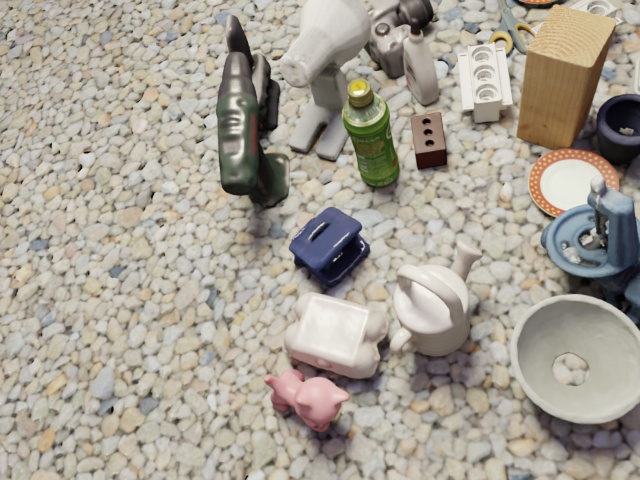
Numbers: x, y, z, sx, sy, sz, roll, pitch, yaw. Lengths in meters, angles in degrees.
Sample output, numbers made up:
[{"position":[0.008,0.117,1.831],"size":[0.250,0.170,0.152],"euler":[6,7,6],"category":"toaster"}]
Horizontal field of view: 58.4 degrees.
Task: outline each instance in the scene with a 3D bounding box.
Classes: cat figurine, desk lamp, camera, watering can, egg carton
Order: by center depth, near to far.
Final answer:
[{"position":[0.152,0.077,0.770],"size":[0.100,0.194,0.173],"euler":[12,68,20],"category":"watering can"},{"position":[-0.020,0.216,0.789],"size":[0.127,0.118,0.067],"euler":[19,71,22],"category":"cat figurine"},{"position":[0.023,0.140,0.843],"size":[0.150,0.069,0.107],"euler":[12,68,19],"category":"egg carton"},{"position":[0.008,-0.281,0.969],"size":[0.117,0.214,0.203],"euler":[17,70,21],"category":"desk lamp"},{"position":[0.145,-0.400,1.056],"size":[0.137,0.101,0.143],"euler":[-30,61,-1],"category":"camera"}]

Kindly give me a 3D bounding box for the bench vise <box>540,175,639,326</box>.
[{"position":[0.389,0.007,0.730],"size":[0.206,0.220,0.121],"euler":[27,74,24],"category":"bench vise"}]

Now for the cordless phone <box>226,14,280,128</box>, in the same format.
[{"position":[-0.141,-0.294,1.029],"size":[0.094,0.185,0.147],"euler":[-9,63,10],"category":"cordless phone"}]

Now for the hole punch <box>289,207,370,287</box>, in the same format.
[{"position":[0.008,0.003,0.901],"size":[0.109,0.091,0.100],"euler":[-45,63,-9],"category":"hole punch"}]

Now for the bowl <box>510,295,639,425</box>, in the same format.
[{"position":[0.333,0.161,0.752],"size":[0.167,0.075,0.167],"euler":[-6,64,12],"category":"bowl"}]

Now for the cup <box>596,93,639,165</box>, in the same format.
[{"position":[0.470,-0.163,0.863],"size":[0.117,0.095,0.091],"euler":[-21,61,4],"category":"cup"}]

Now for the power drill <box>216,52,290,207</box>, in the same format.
[{"position":[-0.114,-0.159,0.943],"size":[0.075,0.209,0.229],"euler":[-7,63,11],"category":"power drill"}]

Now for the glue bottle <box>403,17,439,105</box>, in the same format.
[{"position":[0.165,-0.308,0.965],"size":[0.037,0.173,0.078],"euler":[-29,61,-1],"category":"glue bottle"}]
